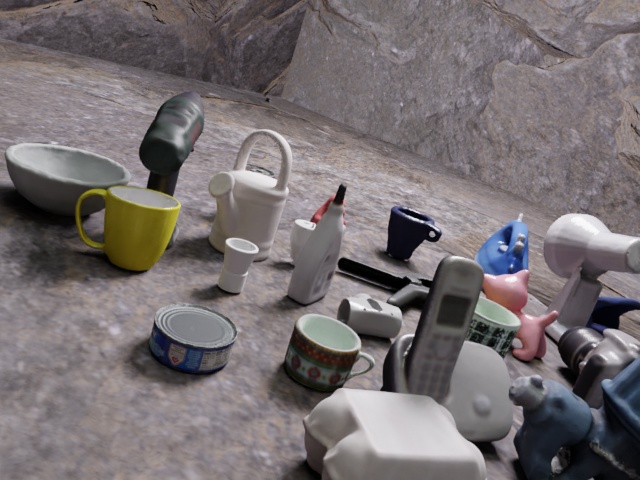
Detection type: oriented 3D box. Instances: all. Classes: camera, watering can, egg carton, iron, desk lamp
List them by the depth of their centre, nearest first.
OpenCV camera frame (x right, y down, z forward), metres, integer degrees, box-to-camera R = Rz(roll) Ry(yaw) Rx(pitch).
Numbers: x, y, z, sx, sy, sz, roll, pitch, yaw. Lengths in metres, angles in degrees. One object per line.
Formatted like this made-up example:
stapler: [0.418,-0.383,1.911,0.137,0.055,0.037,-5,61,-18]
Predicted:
egg carton: [0.062,0.181,0.484,0.151,0.069,0.107,11,19,-24]
camera: [0.420,0.176,0.820,0.143,0.101,0.136,14,18,-15]
watering can: [-0.102,-0.073,0.879,0.101,0.194,0.173,20,17,4]
desk lamp: [0.468,0.074,0.991,0.118,0.213,0.203,13,18,-18]
iron: [0.389,0.029,1.168,0.118,0.141,0.259,22,17,10]

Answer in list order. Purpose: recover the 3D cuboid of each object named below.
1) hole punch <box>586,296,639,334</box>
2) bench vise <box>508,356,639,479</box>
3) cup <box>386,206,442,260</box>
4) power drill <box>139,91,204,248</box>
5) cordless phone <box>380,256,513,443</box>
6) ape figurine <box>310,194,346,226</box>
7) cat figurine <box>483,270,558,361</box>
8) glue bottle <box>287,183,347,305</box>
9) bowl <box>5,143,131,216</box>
hole punch: [0.532,0.132,1.088,0.109,0.091,0.100,9,20,-29]
bench vise: [0.299,0.159,0.542,0.208,0.220,0.121,13,18,-19]
cup: [0.180,-0.004,1.130,0.117,0.095,0.092,31,21,35]
power drill: [-0.221,-0.105,0.828,0.076,0.208,0.229,15,18,-11]
cordless phone: [0.150,0.112,0.590,0.148,0.185,0.094,11,19,-24]
ape figurine: [0.020,-0.043,1.089,0.078,0.092,0.076,8,20,-31]
cat figurine: [0.303,0.105,0.884,0.127,0.118,0.067,32,21,36]
glue bottle: [0.007,0.003,0.797,0.037,0.173,0.078,26,19,23]
bowl: [-0.365,-0.079,0.826,0.167,0.075,0.167,17,17,-5]
